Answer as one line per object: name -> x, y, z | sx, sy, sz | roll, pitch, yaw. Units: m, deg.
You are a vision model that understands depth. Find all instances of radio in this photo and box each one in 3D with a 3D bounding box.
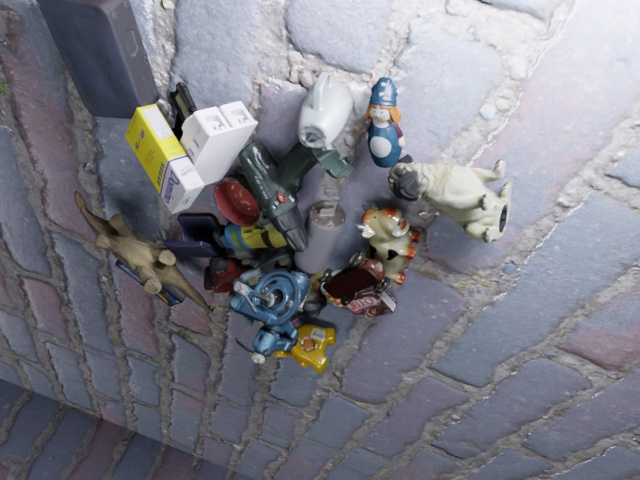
radio -> -0.376, -0.324, 0.939 | 0.131, 0.073, 0.229 | 10, 141, 13

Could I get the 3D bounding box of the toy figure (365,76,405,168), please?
toy figure -> 0.107, -0.190, 0.882 | 0.064, 0.058, 0.154 | -9, 134, 2

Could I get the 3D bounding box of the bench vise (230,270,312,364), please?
bench vise -> -0.118, 0.150, 1.136 | 0.129, 0.223, 0.240 | 39, -179, 34

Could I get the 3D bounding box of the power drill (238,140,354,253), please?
power drill -> -0.037, -0.104, 0.996 | 0.207, 0.086, 0.232 | -29, 97, 45

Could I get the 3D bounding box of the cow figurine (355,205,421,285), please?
cow figurine -> 0.132, 0.001, 1.072 | 0.127, 0.085, 0.194 | 15, 145, 7

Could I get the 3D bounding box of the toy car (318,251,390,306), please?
toy car -> 0.068, 0.080, 1.118 | 0.089, 0.053, 0.202 | 41, 150, -9

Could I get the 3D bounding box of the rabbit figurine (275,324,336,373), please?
rabbit figurine -> -0.040, 0.302, 1.472 | 0.162, 0.122, 0.173 | 7, 158, 7

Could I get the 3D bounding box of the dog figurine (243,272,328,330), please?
dog figurine -> -0.076, 0.141, 1.319 | 0.219, 0.192, 0.108 | -29, 122, 4

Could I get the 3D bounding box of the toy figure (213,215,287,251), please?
toy figure -> -0.144, -0.018, 1.178 | 0.180, 0.082, 0.089 | -13, 141, 30

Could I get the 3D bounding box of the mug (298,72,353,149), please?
mug -> 0.005, -0.207, 0.869 | 0.081, 0.107, 0.109 | 14, 142, 8

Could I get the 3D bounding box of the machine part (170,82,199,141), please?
machine part -> -0.255, -0.225, 1.005 | 0.084, 0.039, 0.139 | 55, 149, 13

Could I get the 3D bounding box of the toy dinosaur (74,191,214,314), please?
toy dinosaur -> -0.418, 0.051, 1.318 | 0.470, 0.105, 0.199 | 48, 168, -23

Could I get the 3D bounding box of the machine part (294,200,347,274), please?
machine part -> -0.002, -0.003, 1.130 | 0.079, 0.079, 0.243 | 22, 140, 0

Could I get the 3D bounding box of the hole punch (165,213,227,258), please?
hole punch -> -0.286, 0.007, 1.267 | 0.142, 0.092, 0.115 | -3, 139, 22

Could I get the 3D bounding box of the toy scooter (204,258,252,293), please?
toy scooter -> -0.213, 0.084, 1.326 | 0.135, 0.075, 0.184 | 2, 161, -19

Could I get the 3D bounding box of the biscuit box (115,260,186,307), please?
biscuit box -> -0.454, 0.098, 1.466 | 0.063, 0.059, 0.202 | -22, 123, 41

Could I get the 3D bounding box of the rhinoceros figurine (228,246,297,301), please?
rhinoceros figurine -> -0.134, 0.083, 1.243 | 0.190, 0.073, 0.112 | -37, 152, 4

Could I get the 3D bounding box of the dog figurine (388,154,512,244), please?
dog figurine -> 0.226, -0.070, 0.949 | 0.191, 0.121, 0.172 | 11, 139, 35
